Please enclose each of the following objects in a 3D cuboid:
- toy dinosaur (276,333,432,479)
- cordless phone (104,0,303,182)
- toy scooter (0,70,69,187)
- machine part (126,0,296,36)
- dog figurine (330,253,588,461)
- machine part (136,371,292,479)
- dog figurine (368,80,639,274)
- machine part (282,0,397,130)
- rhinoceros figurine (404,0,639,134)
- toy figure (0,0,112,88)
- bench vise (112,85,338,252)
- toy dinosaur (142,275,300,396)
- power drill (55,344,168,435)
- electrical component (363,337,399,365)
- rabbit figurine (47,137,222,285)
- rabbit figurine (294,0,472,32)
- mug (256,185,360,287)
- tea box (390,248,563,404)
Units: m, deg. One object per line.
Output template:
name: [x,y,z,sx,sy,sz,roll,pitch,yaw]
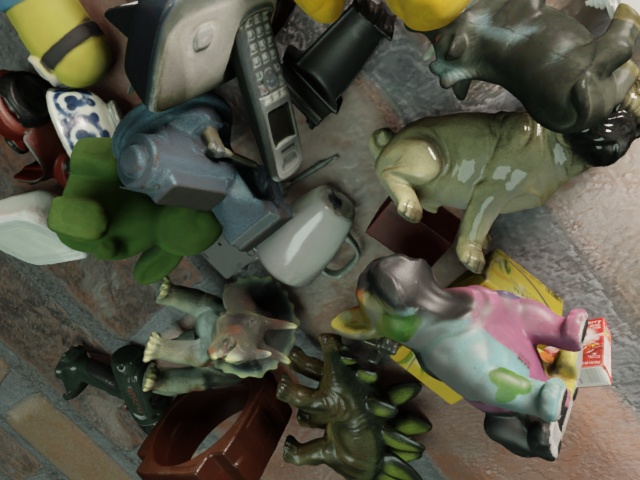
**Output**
toy dinosaur: [0.051,0.279,0.755,0.199,0.105,0.470,7,134,16]
cordless phone: [-0.078,-0.120,0.449,0.089,0.146,0.184,1,121,33]
toy scooter: [-0.384,-0.130,0.721,0.135,0.075,0.183,-10,120,36]
machine part: [-0.102,-0.253,0.500,0.180,0.056,0.179,13,126,18]
dog figurine: [0.123,0.096,0.502,0.219,0.108,0.191,18,148,32]
machine part: [-0.154,0.288,0.803,0.202,0.201,0.087,-15,117,34]
dog figurine: [0.154,-0.092,0.465,0.172,0.121,0.190,36,117,-4]
machine part: [0.012,-0.171,0.511,0.139,0.039,0.084,-34,97,41]
rhinoceros figurine: [0.142,-0.146,0.405,0.112,0.073,0.190,-45,56,7]
toy figure: [-0.301,-0.254,0.587,0.089,0.082,0.180,-6,116,32]
bench vise: [-0.123,-0.109,0.557,0.129,0.223,0.241,-41,67,35]
toy dinosaur: [-0.145,0.156,0.760,0.192,0.131,0.404,12,151,-10]
power drill: [-0.380,0.284,0.998,0.208,0.086,0.231,14,126,23]
electrical component: [0.082,0.088,0.618,0.045,0.102,0.078,14,150,26]
rabbit figurine: [-0.196,-0.013,0.606,0.170,0.121,0.159,11,143,-9]
rabbit figurine: [0.056,-0.215,0.388,0.173,0.162,0.121,52,176,32]
mug: [-0.001,-0.002,0.609,0.109,0.081,0.107,33,125,-12]
tea box: [0.169,0.100,0.595,0.098,0.068,0.169,37,130,0]
